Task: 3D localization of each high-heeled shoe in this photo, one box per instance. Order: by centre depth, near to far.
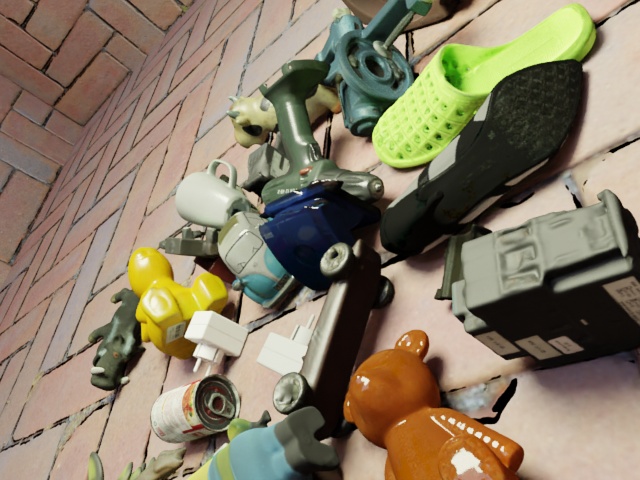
[{"bbox_3d":[0.162,-0.076,0.551,0.249,0.086,0.145,-39,-9,-14],"label":"high-heeled shoe"}]

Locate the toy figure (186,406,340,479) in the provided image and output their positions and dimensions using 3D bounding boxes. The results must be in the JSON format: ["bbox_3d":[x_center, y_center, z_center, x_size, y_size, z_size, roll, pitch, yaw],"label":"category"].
[{"bbox_3d":[-0.069,0.206,0.441,0.180,0.089,0.082,-47,25,21],"label":"toy figure"}]

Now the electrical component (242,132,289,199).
[{"bbox_3d":[-0.076,-0.118,0.860,0.048,0.074,0.119,-28,45,36],"label":"electrical component"}]

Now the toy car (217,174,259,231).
[{"bbox_3d":[-0.158,-0.055,0.931,0.073,0.056,0.202,-47,34,2],"label":"toy car"}]

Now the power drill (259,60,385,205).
[{"bbox_3d":[-0.007,-0.129,0.720,0.232,0.086,0.207,-15,89,55],"label":"power drill"}]

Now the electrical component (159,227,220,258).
[{"bbox_3d":[-0.190,0.003,0.811,0.102,0.078,0.045,3,85,56],"label":"electrical component"}]

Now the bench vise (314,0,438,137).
[{"bbox_3d":[0.079,-0.271,0.737,0.240,0.129,0.223,-42,38,52],"label":"bench vise"}]

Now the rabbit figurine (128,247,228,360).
[{"bbox_3d":[-0.230,0.086,0.819,0.173,0.122,0.162,45,145,25],"label":"rabbit figurine"}]

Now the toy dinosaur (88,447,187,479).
[{"bbox_3d":[-0.292,0.397,0.659,0.471,0.105,0.199,-51,24,16],"label":"toy dinosaur"}]

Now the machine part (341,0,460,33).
[{"bbox_3d":[0.101,-0.405,0.770,0.202,0.200,0.087,8,66,55],"label":"machine part"}]

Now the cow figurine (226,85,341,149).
[{"bbox_3d":[-0.069,-0.218,0.894,0.195,0.127,0.085,-33,35,27],"label":"cow figurine"}]

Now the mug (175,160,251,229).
[{"bbox_3d":[-0.152,-0.064,0.820,0.107,0.080,0.109,24,90,37],"label":"mug"}]

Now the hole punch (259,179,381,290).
[{"bbox_3d":[-0.001,-0.002,0.629,0.142,0.115,0.092,-16,57,45],"label":"hole punch"}]

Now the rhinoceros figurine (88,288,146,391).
[{"bbox_3d":[-0.355,0.176,0.970,0.112,0.073,0.190,-6,54,37],"label":"rhinoceros figurine"}]

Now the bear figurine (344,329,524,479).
[{"bbox_3d":[0.065,0.143,0.397,0.120,0.131,0.196,-44,40,10],"label":"bear figurine"}]

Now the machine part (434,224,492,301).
[{"bbox_3d":[0.162,0.016,0.465,0.139,0.039,0.084,-11,47,49],"label":"machine part"}]

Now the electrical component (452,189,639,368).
[{"bbox_3d":[0.163,0.037,0.373,0.134,0.114,0.058,-25,41,36],"label":"electrical component"}]

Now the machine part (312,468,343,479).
[{"bbox_3d":[-0.034,0.272,0.473,0.179,0.056,0.179,-34,38,32],"label":"machine part"}]

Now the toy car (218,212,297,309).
[{"bbox_3d":[-0.087,0.009,0.736,0.109,0.102,0.162,-48,35,10],"label":"toy car"}]

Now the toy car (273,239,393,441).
[{"bbox_3d":[0.015,0.096,0.535,0.053,0.089,0.202,-5,58,46],"label":"toy car"}]
